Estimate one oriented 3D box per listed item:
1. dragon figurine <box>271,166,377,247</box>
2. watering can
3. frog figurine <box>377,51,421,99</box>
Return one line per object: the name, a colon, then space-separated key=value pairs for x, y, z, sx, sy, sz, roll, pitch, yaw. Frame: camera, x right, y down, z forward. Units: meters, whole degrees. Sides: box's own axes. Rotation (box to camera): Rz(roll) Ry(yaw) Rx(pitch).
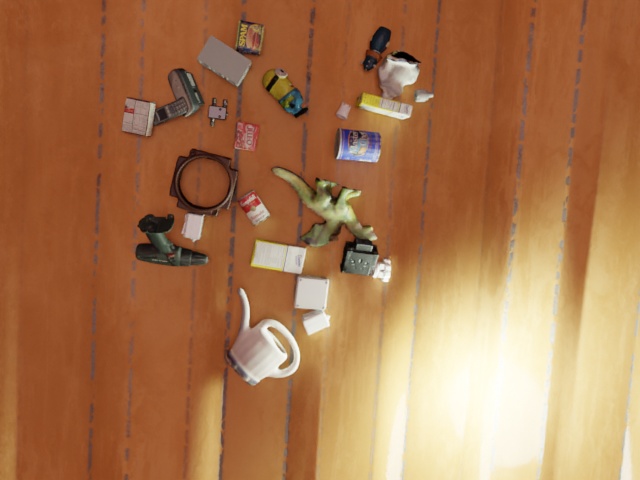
dragon figurine: x=0.005 y=-0.088 z=1.743 sx=0.410 sy=0.123 sz=0.240 roll=15 pitch=101 yaw=-8
watering can: x=-0.226 y=0.344 z=1.739 sx=0.224 sy=0.104 sz=0.346 roll=-41 pitch=100 yaw=-2
frog figurine: x=0.261 y=-0.553 z=1.750 sx=0.137 sy=0.125 sz=0.155 roll=0 pitch=132 yaw=-16
